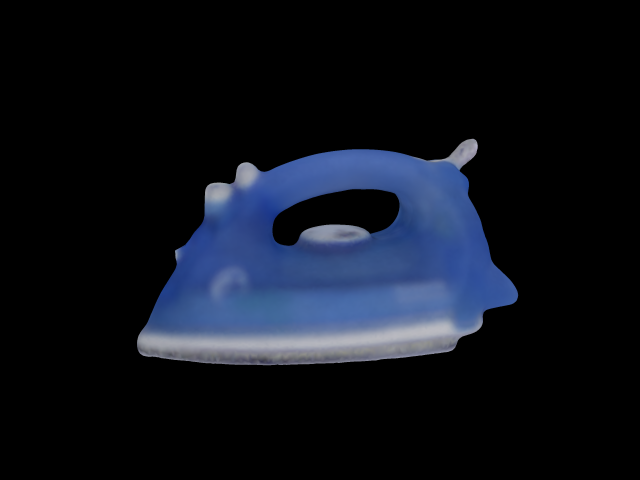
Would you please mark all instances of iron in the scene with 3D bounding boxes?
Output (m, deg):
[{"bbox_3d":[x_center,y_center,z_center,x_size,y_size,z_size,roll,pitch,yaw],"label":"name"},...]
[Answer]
[{"bbox_3d":[0.004,0.001,0.400,0.259,0.141,0.118,-3,11,-16],"label":"iron"}]
